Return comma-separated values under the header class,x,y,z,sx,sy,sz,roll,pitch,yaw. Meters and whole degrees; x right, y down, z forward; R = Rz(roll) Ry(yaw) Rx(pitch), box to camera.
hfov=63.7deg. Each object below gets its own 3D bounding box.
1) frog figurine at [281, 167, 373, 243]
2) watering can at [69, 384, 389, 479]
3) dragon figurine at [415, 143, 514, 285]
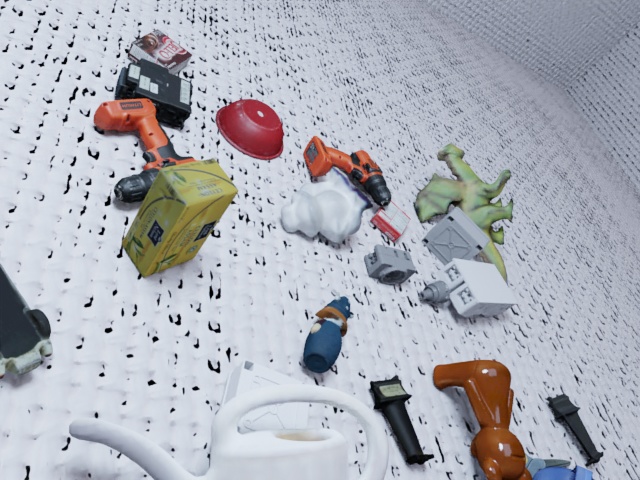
class,x,y,z,sx,sy,sz,roll,pitch,yaw
frog figurine,0.003,-0.050,1.003,0.161,0.121,0.138,-35,86,-16
watering can,-0.083,0.275,0.551,0.348,0.103,0.227,2,77,-19
dragon figurine,0.354,-0.067,1.287,0.243,0.120,0.418,7,68,-1
